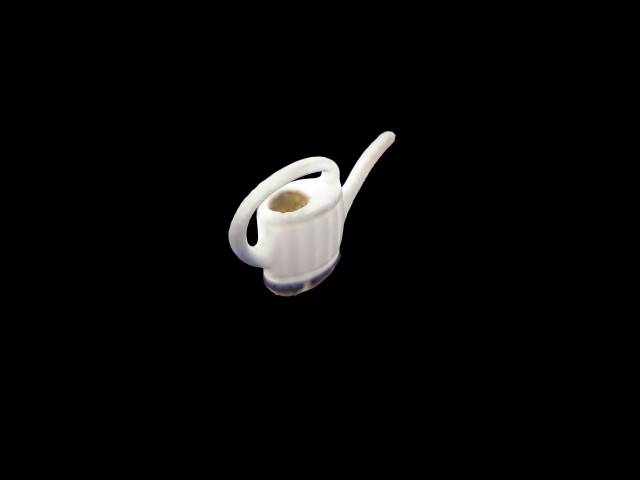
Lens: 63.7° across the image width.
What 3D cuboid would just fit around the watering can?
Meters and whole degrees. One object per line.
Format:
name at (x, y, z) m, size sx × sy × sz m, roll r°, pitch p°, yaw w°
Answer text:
watering can at (0.003, -0.043, 0.850) m, size 0.352 × 0.219 × 0.105 m, roll -29°, pitch 45°, yaw -32°
